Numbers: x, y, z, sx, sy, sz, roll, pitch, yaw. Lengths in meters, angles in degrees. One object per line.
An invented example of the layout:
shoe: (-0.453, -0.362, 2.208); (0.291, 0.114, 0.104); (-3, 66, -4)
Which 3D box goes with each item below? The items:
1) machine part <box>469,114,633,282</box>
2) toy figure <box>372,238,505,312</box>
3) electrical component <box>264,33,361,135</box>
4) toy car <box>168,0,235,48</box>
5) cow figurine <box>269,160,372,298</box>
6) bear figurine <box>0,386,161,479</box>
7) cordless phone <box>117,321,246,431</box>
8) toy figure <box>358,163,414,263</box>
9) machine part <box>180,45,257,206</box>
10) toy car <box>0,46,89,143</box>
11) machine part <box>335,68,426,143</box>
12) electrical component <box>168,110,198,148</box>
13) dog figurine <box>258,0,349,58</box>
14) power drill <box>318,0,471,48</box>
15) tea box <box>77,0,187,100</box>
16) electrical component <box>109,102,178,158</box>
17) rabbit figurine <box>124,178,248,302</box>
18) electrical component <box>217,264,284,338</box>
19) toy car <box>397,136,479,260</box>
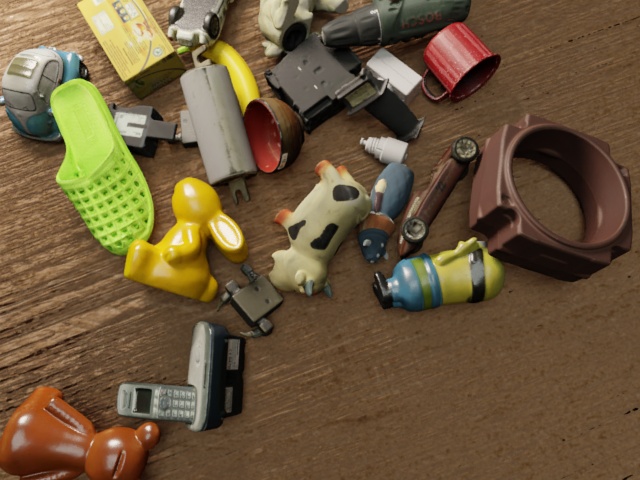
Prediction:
machine part: (0.316, -0.058, 0.734); (0.201, 0.087, 0.201); (18, 63, -7)
toy figure: (0.169, 0.058, 0.759); (0.180, 0.082, 0.089); (-17, 84, -3)
electrical component: (-0.003, -0.254, 0.849); (0.134, 0.058, 0.115); (-40, 80, -4)
toy car: (-0.184, -0.388, 0.875); (0.074, 0.056, 0.202); (13, 65, 7)
cow figurine: (-0.002, -0.002, 0.771); (0.195, 0.085, 0.127); (-50, 60, 14)
bear figurine: (-0.326, 0.282, 0.744); (0.196, 0.132, 0.120); (13, 80, -12)
cordless phone: (-0.205, 0.190, 0.765); (0.184, 0.088, 0.146); (-3, 78, 21)
toy figure: (0.094, -0.038, 0.794); (0.064, 0.058, 0.154); (27, 77, -14)
machine part: (-0.153, -0.171, 0.813); (0.079, 0.079, 0.243); (-17, 91, 0)
toy car: (-0.445, -0.244, 0.855); (0.109, 0.103, 0.161); (15, 82, 6)
machine part: (0.094, -0.197, 0.808); (0.139, 0.084, 0.039); (31, 52, -24)
electrical component: (-0.202, -0.182, 0.865); (0.094, 0.021, 0.063); (-9, 77, 3)
dog figurine: (-0.074, -0.402, 0.875); (0.172, 0.121, 0.191); (-43, 64, -8)
power drill: (0.108, -0.396, 0.792); (0.232, 0.086, 0.207); (-5, 103, -4)
tea box: (-0.306, -0.330, 0.880); (0.098, 0.068, 0.169); (-31, 79, -2)
electrical component: (-0.279, -0.173, 0.854); (0.119, 0.047, 0.075); (6, 79, 7)
rabbit figurine: (-0.186, -0.005, 0.778); (0.162, 0.122, 0.173); (12, 77, 2)
electrical component: (-0.101, 0.094, 0.791); (0.102, 0.045, 0.078); (42, 56, 8)
toy car: (0.165, -0.063, 0.780); (0.053, 0.089, 0.202); (33, 83, 8)
